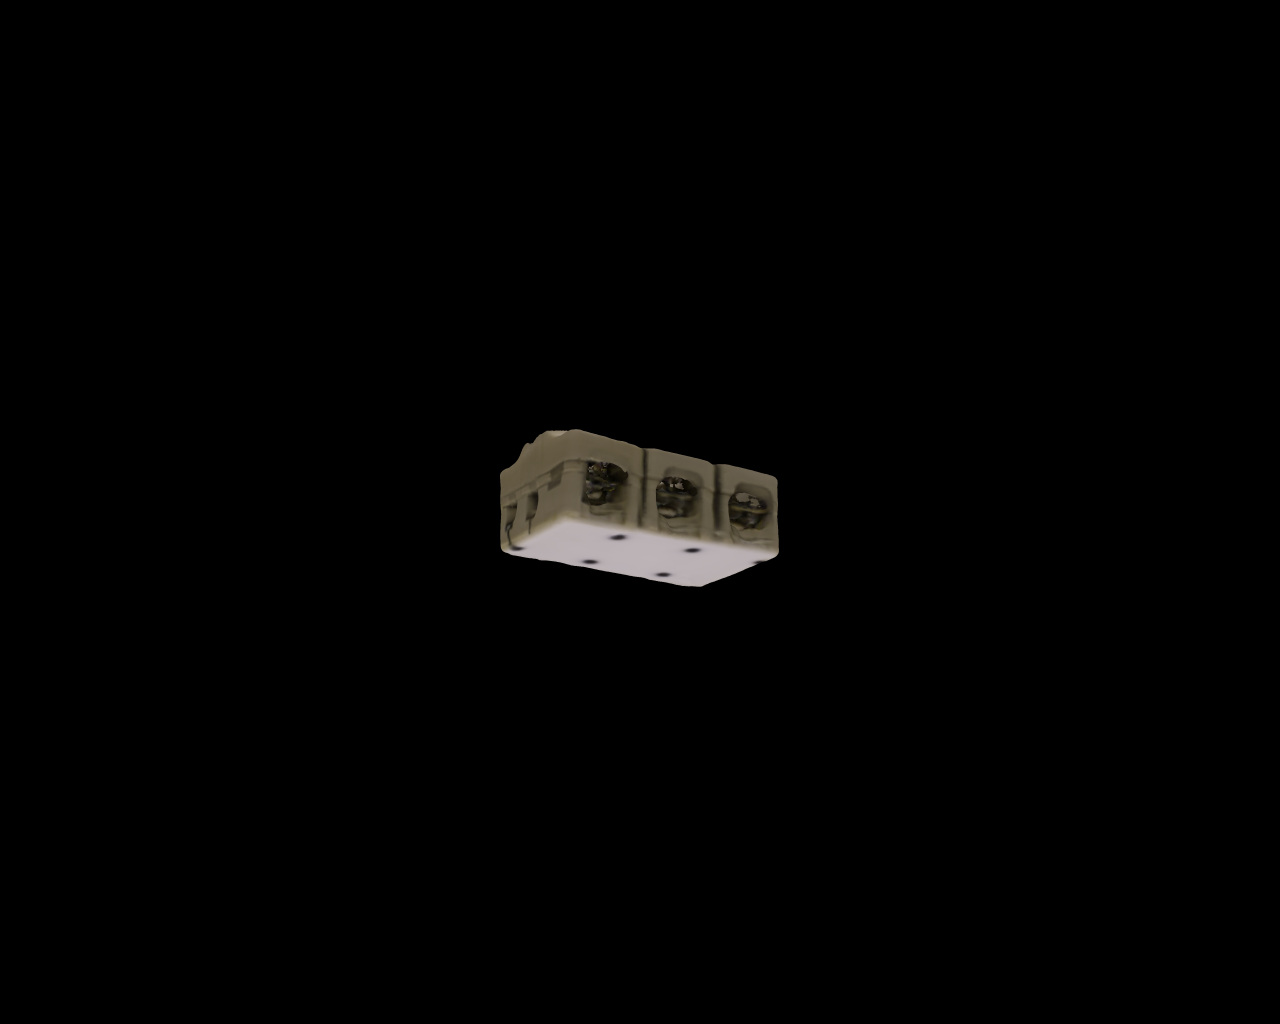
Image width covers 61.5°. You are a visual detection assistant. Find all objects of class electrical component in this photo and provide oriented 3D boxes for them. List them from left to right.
[{"bbox_3d":[0.001,-0.003,0.650,0.150,0.062,0.089,12,-23,-31],"label":"electrical component"}]
